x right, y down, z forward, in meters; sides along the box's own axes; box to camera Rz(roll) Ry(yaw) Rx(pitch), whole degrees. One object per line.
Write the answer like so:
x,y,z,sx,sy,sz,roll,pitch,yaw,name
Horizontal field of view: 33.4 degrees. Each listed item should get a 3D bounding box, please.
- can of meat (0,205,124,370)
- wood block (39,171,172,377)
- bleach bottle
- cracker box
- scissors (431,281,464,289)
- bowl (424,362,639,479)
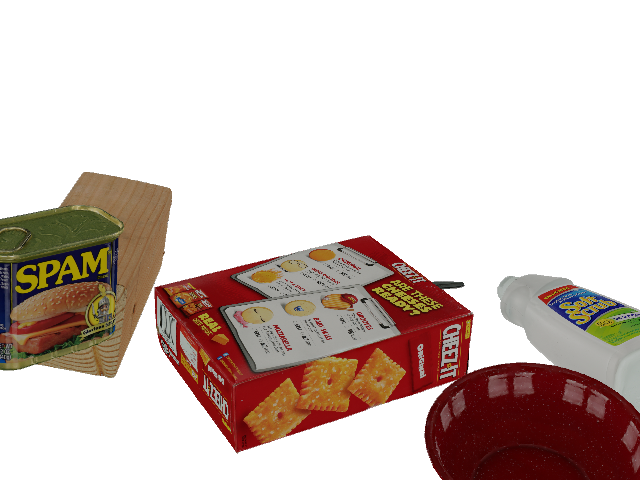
-0.183,0.030,0.709,0.101,0.084,0.058,-15,31,-41,can of meat
-0.198,0.023,0.952,0.090,0.091,0.206,11,25,-2,wood block
0.242,0.085,1.017,0.102,0.068,0.251,-14,20,-20,bleach bottle
-0.009,0.078,0.882,0.213,0.072,0.164,-13,30,-26,cracker box
0.059,0.061,1.180,0.202,0.016,0.096,3,22,5,scissors
0.155,0.160,0.766,0.162,0.055,0.162,-1,36,0,bowl
